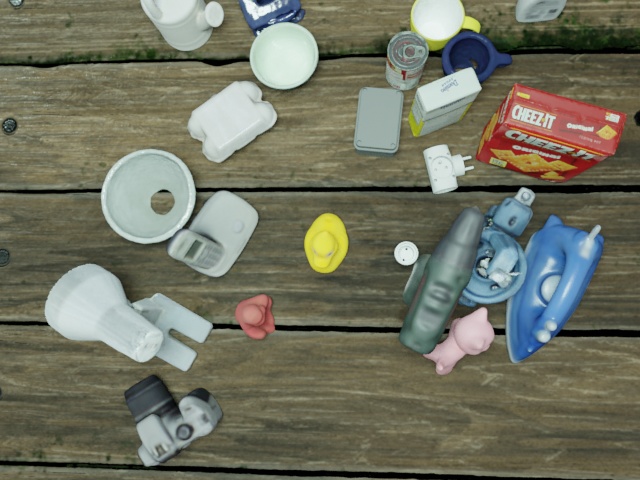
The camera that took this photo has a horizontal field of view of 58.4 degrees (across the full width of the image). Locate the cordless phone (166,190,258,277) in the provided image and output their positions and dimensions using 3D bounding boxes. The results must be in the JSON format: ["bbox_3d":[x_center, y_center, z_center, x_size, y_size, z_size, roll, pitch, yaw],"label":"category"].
[{"bbox_3d":[-0.182,-0.016,0.952,0.094,0.185,0.148,29,87,6],"label":"cordless phone"}]

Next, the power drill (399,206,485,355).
[{"bbox_3d":[0.187,0.064,0.909,0.075,0.208,0.230,22,87,6],"label":"power drill"}]

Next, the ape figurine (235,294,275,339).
[{"bbox_3d":[-0.112,0.129,0.981,0.076,0.092,0.078,27,87,6],"label":"ape figurine"}]

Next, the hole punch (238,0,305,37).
[{"bbox_3d":[-0.092,-0.436,1.031,0.108,0.091,0.101,-23,84,2],"label":"hole punch"}]

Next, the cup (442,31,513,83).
[{"bbox_3d":[0.265,-0.300,0.993,0.117,0.095,0.092,1,85,4],"label":"cup"}]

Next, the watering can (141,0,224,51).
[{"bbox_3d":[-0.249,-0.414,0.988,0.172,0.194,0.101,2,85,4],"label":"watering can"}]

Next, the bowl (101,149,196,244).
[{"bbox_3d":[-0.294,-0.073,1.020,0.167,0.075,0.167,0,85,4],"label":"bowl"}]

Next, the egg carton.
[{"bbox_3d":[-0.158,-0.214,1.026,0.150,0.069,0.107,-36,84,0],"label":"egg carton"}]

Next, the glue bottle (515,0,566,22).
[{"bbox_3d":[0.384,-0.421,0.956,0.078,0.173,0.037,-2,85,4],"label":"glue bottle"}]

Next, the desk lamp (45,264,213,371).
[{"bbox_3d":[-0.305,0.132,0.933,0.203,0.213,0.118,27,87,6],"label":"desk lamp"}]

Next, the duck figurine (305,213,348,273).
[{"bbox_3d":[0.009,0.004,0.988,0.077,0.086,0.105,9,86,5],"label":"duck figurine"}]

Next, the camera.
[{"bbox_3d":[-0.263,0.294,0.973,0.143,0.101,0.137,-33,84,1],"label":"camera"}]

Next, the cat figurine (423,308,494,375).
[{"bbox_3d":[0.234,0.170,0.942,0.128,0.118,0.067,-42,83,0],"label":"cat figurine"}]

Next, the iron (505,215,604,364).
[{"bbox_3d":[0.381,0.088,0.927,0.118,0.141,0.258,23,87,6],"label":"iron"}]

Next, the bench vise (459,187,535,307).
[{"bbox_3d":[0.273,0.006,0.902,0.121,0.220,0.207,11,86,5],"label":"bench vise"}]
